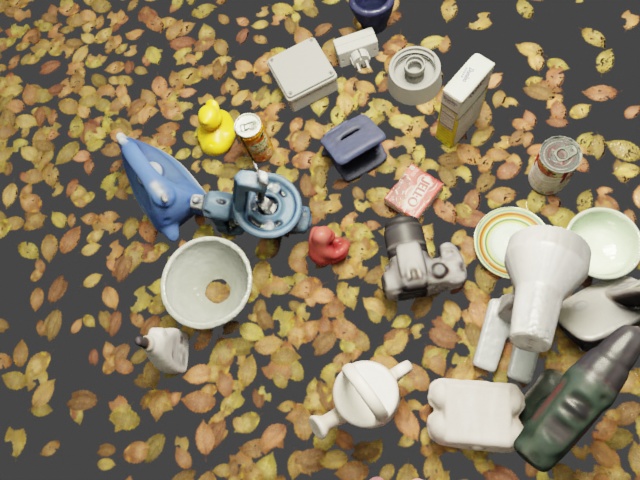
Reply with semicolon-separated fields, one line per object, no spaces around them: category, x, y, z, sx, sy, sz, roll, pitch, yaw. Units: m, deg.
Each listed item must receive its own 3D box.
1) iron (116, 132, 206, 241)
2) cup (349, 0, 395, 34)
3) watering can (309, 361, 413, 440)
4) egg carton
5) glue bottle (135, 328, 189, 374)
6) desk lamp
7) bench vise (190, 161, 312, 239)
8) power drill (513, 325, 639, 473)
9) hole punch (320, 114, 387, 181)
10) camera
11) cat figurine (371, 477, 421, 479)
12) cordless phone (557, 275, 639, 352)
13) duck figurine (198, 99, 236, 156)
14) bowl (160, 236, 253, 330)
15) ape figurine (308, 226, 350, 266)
iron;-0.323;-0.128;1.078;0.119;0.141;0.258;-40;71;-5
cup;0.099;-0.471;1.154;0.092;0.095;0.117;-34;70;-3
watering can;0.066;0.241;0.873;0.100;0.194;0.173;32;79;17
egg carton;0.245;0.276;0.902;0.150;0.069;0.107;1;72;9
glue bottle;-0.265;0.178;0.952;0.037;0.173;0.078;-2;72;8
desk lamp;0.320;0.102;0.871;0.117;0.214;0.203;16;75;13
bench vise;-0.130;-0.058;0.985;0.207;0.220;0.121;-13;70;4
power drill;0.359;0.227;0.827;0.075;0.208;0.230;38;81;18
hole punch;0.059;-0.181;1.066;0.108;0.091;0.101;-31;70;-3
camera;0.168;0.024;0.979;0.143;0.101;0.137;-11;71;5
cat figurine;0.128;0.393;0.855;0.127;0.118;0.067;-5;71;7
cordless phone;0.449;0.098;0.869;0.147;0.185;0.094;-30;70;-2
duck figurine;-0.211;-0.224;1.123;0.077;0.086;0.104;1;72;9
bowl;-0.194;0.082;1.026;0.167;0.075;0.167;-2;72;8
ape figurine;0.009;0.004;1.013;0.076;0.092;0.077;-35;70;-4
